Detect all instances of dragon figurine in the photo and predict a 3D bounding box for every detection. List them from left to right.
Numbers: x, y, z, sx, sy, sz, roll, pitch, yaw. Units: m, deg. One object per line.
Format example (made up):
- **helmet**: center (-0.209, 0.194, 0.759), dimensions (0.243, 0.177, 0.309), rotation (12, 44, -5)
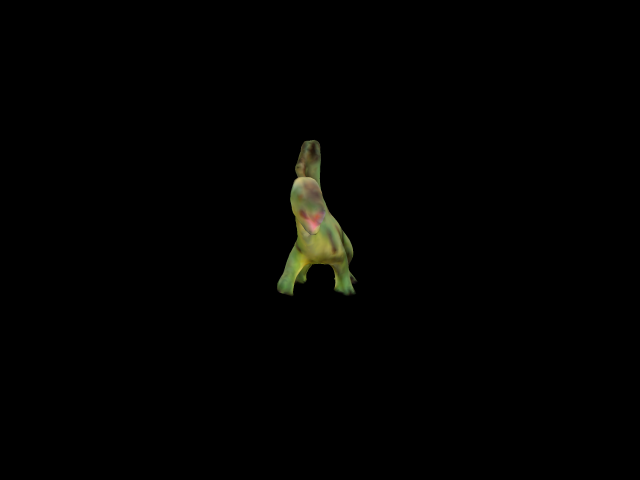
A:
- **dragon figurine**: center (0.003, -0.043, 0.850), dimensions (0.122, 0.241, 0.413), rotation (0, 9, 4)
